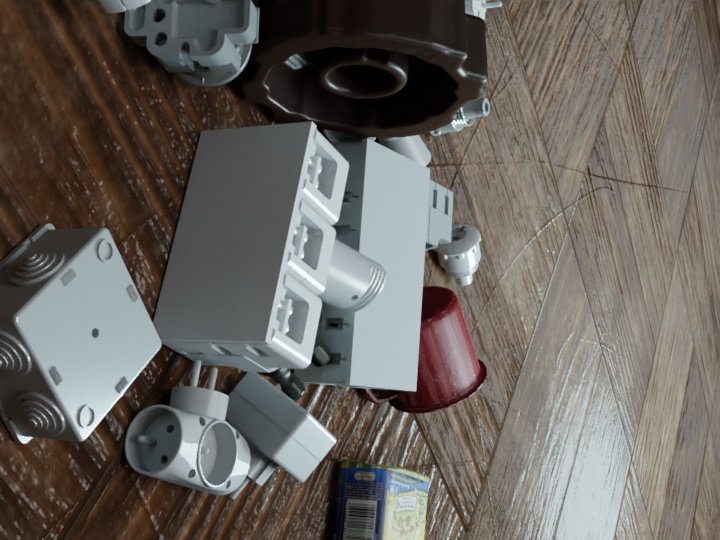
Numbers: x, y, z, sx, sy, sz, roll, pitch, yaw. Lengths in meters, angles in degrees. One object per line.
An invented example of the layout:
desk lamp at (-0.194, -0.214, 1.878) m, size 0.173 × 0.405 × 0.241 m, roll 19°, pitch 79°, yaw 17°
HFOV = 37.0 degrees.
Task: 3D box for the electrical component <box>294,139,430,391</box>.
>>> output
electrical component at (0.000, 0.000, 0.861) m, size 0.105 × 0.060 × 0.186 m, roll 16°, pitch 76°, yaw -58°

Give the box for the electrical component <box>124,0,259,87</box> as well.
electrical component at (-0.100, -0.149, 0.675) m, size 0.057 × 0.078 × 0.058 m, roll 50°, pitch 41°, yaw -77°

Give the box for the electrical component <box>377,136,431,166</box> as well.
electrical component at (0.032, -0.120, 0.952) m, size 0.044 × 0.044 × 0.065 m, roll -59°, pitch 134°, yaw -45°

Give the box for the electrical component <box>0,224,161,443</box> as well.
electrical component at (-0.160, 0.033, 0.578) m, size 0.099 × 0.048 × 0.099 m, roll -57°, pitch 137°, yaw -46°

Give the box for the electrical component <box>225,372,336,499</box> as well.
electrical component at (-0.070, 0.121, 0.737) m, size 0.076 × 0.066 × 0.047 m, roll -50°, pitch 140°, yaw -11°

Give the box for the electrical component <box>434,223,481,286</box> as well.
electrical component at (0.100, -0.013, 1.074) m, size 0.048 × 0.048 × 0.062 m, roll -63°, pitch 148°, yaw -42°

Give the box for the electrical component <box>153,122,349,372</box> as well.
electrical component at (-0.068, -0.014, 0.707) m, size 0.062 × 0.089 × 0.150 m, roll 41°, pitch 54°, yaw -54°

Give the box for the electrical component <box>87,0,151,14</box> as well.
electrical component at (-0.136, -0.187, 0.597) m, size 0.051 × 0.080 × 0.080 m, roll 60°, pitch 39°, yaw -51°

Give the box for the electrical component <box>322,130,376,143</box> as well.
electrical component at (-0.004, -0.128, 0.880) m, size 0.055 × 0.048 × 0.066 m, roll -62°, pitch 141°, yaw -54°

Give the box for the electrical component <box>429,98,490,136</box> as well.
electrical component at (0.094, -0.156, 1.046) m, size 0.048 × 0.062 × 0.048 m, roll 2°, pitch 87°, yaw -62°

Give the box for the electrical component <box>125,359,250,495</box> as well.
electrical component at (-0.105, 0.098, 0.684) m, size 0.077 × 0.044 × 0.079 m, roll 37°, pitch 57°, yaw -56°

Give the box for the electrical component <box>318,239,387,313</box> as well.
electrical component at (-0.015, 0.004, 0.765) m, size 0.081 × 0.043 × 0.043 m, roll 29°, pitch 64°, yaw -46°

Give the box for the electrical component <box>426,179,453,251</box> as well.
electrical component at (0.044, -0.050, 0.961) m, size 0.089 × 0.050 × 0.055 m, roll 19°, pitch 73°, yaw -61°

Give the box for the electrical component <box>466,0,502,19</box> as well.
electrical component at (0.098, -0.256, 1.039) m, size 0.066 × 0.077 × 0.047 m, roll 17°, pitch 75°, yaw -61°
